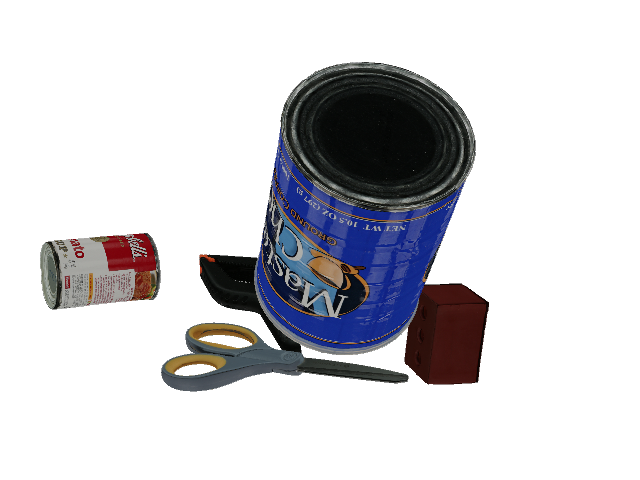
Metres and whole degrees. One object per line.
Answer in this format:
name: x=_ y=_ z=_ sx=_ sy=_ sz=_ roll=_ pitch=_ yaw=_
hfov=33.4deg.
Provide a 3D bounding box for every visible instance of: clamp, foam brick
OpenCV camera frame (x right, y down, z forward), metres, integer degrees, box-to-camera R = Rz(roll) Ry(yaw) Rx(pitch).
clamp: x=-0.059 y=0.062 z=1.192 sx=0.210 sy=0.036 sz=0.164 roll=16 pitch=30 yaw=25
foam brick: x=0.111 y=0.082 z=0.946 sx=0.051 sy=0.078 sz=0.053 roll=-2 pitch=18 yaw=-21

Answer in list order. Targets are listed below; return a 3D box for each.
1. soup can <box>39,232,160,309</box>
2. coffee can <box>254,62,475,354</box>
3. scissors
soup can: x=-0.217 y=0.030 z=1.047 sx=0.102 sy=0.068 sz=0.069 roll=-5 pitch=2 yaw=-28
coffee can: x=0.020 y=-0.014 z=0.602 sx=0.102 sy=0.103 sz=0.140 roll=0 pitch=-37 yaw=-10
scissors: x=-0.041 y=0.102 z=0.821 sx=0.202 sy=0.016 sz=0.096 roll=13 pitch=32 yaw=39
